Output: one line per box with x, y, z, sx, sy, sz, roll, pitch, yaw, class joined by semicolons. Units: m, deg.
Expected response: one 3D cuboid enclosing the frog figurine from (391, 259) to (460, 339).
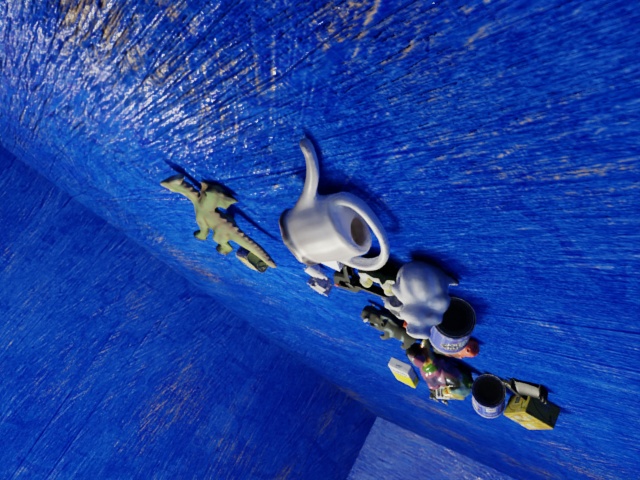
0.216;0.126;1.125;0.138;0.162;0.120;19;155;32;frog figurine

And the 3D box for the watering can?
0.003;-0.054;1.080;0.222;0.106;0.343;-16;123;39;watering can

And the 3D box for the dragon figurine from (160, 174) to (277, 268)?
-0.290;-0.071;1.528;0.411;0.124;0.238;29;152;7;dragon figurine
